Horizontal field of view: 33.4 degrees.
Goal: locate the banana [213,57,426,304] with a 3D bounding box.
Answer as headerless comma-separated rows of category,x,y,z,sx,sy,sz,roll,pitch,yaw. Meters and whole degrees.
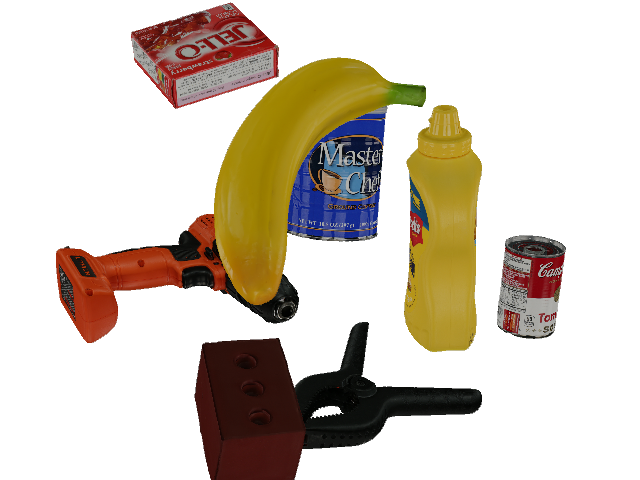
banana,-0.011,-0.046,0.544,0.070,0.037,0.197,20,46,18

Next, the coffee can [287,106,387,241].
coffee can,0.015,-0.078,1.140,0.103,0.140,0.103,4,12,-1

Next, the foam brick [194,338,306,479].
foam brick,-0.046,0.108,0.667,0.053,0.051,0.078,-2,43,-18

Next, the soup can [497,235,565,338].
soup can,0.239,0.053,1.218,0.068,0.102,0.068,3,19,-1

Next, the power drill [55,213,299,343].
power drill,-0.131,0.039,0.961,0.187,0.057,0.185,-10,26,-26

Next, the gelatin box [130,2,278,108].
gelatin box,-0.086,-0.140,0.797,0.089,0.030,0.073,-22,47,-22

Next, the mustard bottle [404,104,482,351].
mustard bottle,0.097,-0.014,0.848,0.058,0.192,0.096,-2,26,-1

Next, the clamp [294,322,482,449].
clamp,0.047,0.154,1.032,0.165,0.036,0.209,25,32,29
